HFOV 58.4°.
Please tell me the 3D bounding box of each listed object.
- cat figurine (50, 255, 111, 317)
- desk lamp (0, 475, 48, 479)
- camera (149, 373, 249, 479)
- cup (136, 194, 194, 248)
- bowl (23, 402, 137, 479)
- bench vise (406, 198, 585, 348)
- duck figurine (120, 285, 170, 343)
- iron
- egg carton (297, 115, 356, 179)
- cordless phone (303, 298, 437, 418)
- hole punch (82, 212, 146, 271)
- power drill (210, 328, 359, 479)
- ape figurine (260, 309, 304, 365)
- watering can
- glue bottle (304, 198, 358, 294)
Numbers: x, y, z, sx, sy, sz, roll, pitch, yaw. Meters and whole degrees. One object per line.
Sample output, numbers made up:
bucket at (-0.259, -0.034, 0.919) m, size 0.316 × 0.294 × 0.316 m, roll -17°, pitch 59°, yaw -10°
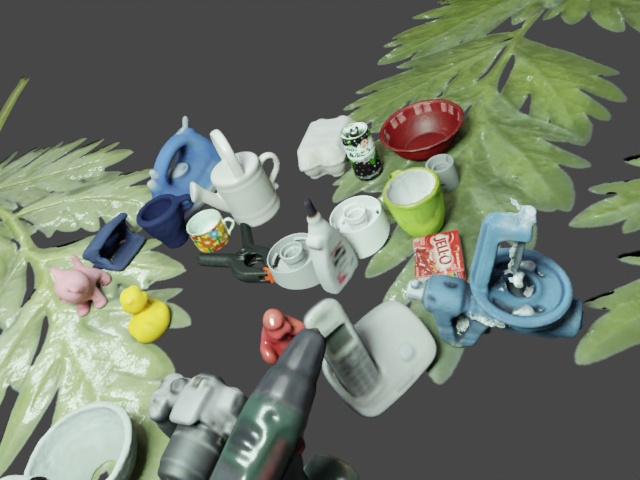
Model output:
cat figurine at (-0.462, 0.080, 1.090) m, size 0.067 × 0.118 × 0.127 m, roll -23°, pitch 40°, yaw 3°
desk lamp at (-0.385, 0.364, 0.673) m, size 0.203 × 0.214 × 0.118 m, roll -12°, pitch 42°, yaw 16°
camera at (-0.176, 0.254, 0.769) m, size 0.142 × 0.101 × 0.137 m, roll 1°, pitch 47°, yaw 28°
cup at (-0.292, -0.037, 1.144) m, size 0.118 × 0.095 × 0.091 m, roll -28°, pitch 40°, yaw -3°
bowl at (-0.319, 0.316, 0.798) m, size 0.167 × 0.075 × 0.167 m, roll -14°, pitch 42°, yaw 13°
bench vise at (0.203, 0.053, 0.694) m, size 0.207 × 0.220 × 0.121 m, roll -16°, pitch 41°, yaw 12°
duck figurine at (-0.311, 0.121, 0.993) m, size 0.077 × 0.086 × 0.104 m, roll -30°, pitch 40°, yaw -5°
iron at (-0.305, -0.141, 1.226) m, size 0.118 × 0.142 × 0.258 m, roll -1°, pitch 46°, yaw 26°
egg carton at (0.017, -0.192, 1.169) m, size 0.107 × 0.070 × 0.150 m, roll -3°, pitch 45°, yaw 25°
cordless phone at (0.061, 0.121, 0.722) m, size 0.148 × 0.185 × 0.093 m, roll -42°, pitch 43°, yaw -18°
hole punch at (-0.437, 0.003, 1.180) m, size 0.100 × 0.091 × 0.109 m, roll 2°, pitch 48°, yaw 29°
power drill at (-0.032, 0.239, 0.627) m, size 0.075 × 0.209 × 0.230 m, roll 10°, pitch 52°, yaw 35°
ape figurine at (-0.058, 0.137, 0.839) m, size 0.078 × 0.092 × 0.076 m, roll -24°, pitch 40°, yaw 3°
watering can at (-0.162, -0.119, 1.088) m, size 0.100 × 0.194 × 0.173 m, roll 23°, pitch 60°, yaw 42°
glue bottle at (0.008, 0.003, 0.885) m, size 0.037 × 0.173 × 0.078 m, roll 8°, pitch 51°, yaw 34°
